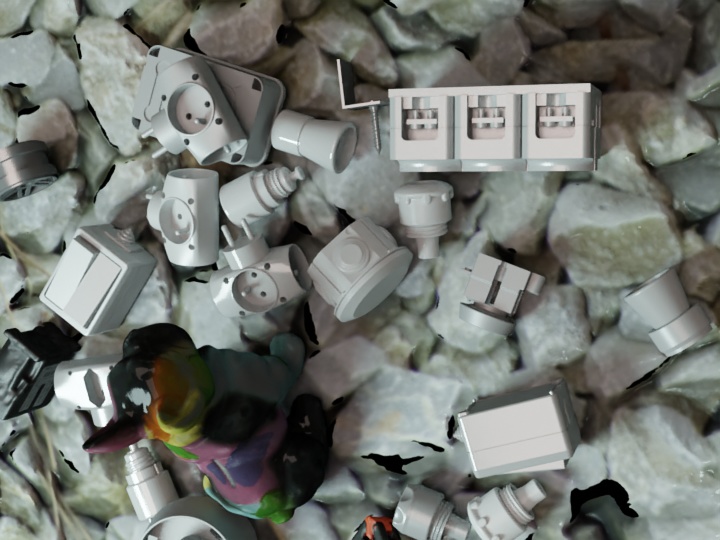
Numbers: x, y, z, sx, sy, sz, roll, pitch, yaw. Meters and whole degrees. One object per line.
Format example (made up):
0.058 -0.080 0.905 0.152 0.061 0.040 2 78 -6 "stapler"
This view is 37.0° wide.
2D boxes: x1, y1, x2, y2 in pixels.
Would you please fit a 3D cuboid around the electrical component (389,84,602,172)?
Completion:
0.106 -0.107 0.827 0.150 0.089 0.061 1 96 18 "electrical component"

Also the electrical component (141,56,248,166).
-0.142 -0.119 0.868 0.079 0.044 0.077 -29 86 18 "electrical component"

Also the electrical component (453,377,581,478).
0.123 0.131 0.859 0.096 0.062 0.061 -16 90 19 "electrical component"

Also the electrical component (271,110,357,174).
-0.041 -0.110 0.901 0.065 0.044 0.044 19 101 20 "electrical component"

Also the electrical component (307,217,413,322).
0.000 0.000 0.878 0.051 0.080 0.080 46 107 14 "electrical component"

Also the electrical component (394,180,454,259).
0.054 -0.041 0.875 0.048 0.048 0.062 -2 102 18 "electrical component"

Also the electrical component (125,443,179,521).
-0.194 0.191 0.978 0.040 0.040 0.078 -24 88 19 "electrical component"

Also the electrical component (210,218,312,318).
-0.092 -0.006 0.919 0.077 0.044 0.079 -19 107 18 "electrical component"

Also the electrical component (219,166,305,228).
-0.083 -0.067 0.918 0.078 0.040 0.040 -25 87 18 "electrical component"

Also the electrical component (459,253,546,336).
0.108 0.020 0.862 0.066 0.048 0.055 22 94 15 "electrical component"

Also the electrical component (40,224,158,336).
-0.233 0.003 0.962 0.062 0.061 0.096 36 105 12 "electrical component"

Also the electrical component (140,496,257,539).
-0.145 0.249 0.948 0.099 0.064 0.099 2 100 9 "electrical component"

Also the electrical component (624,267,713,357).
0.236 0.032 0.822 0.045 0.045 0.055 -35 84 18 "electrical component"

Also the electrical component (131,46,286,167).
-0.128 -0.139 0.917 0.113 0.057 0.078 20 101 15 "electrical component"

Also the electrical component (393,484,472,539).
0.062 0.207 0.896 0.062 0.043 0.043 20 101 14 "electrical component"

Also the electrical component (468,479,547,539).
0.122 0.195 0.876 0.062 0.048 0.048 -38 83 10 "electrical component"

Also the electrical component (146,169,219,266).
-0.159 -0.049 0.940 0.079 0.044 0.077 14 111 33 "electrical component"

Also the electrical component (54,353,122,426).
-0.229 0.117 0.981 0.077 0.043 0.079 -8 104 12 "electrical component"
